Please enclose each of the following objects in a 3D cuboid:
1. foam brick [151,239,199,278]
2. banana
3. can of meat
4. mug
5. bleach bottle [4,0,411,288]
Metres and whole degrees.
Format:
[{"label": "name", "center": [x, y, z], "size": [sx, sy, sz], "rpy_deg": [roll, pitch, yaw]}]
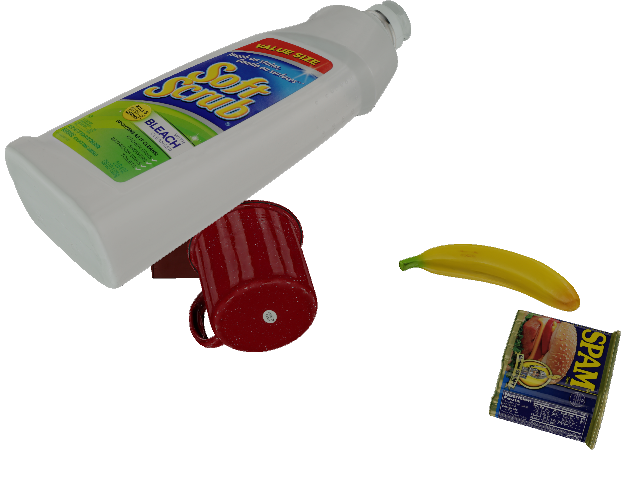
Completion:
[{"label": "foam brick", "center": [-0.140, 0.006, 1.128], "size": [0.078, 0.051, 0.053], "rpy_deg": [-1, 24, -11]}, {"label": "banana", "center": [0.182, 0.036, 1.102], "size": [0.198, 0.037, 0.069], "rpy_deg": [11, 38, 33]}, {"label": "can of meat", "center": [0.187, 0.107, 0.850], "size": [0.084, 0.057, 0.102], "rpy_deg": [14, 40, 15]}, {"label": "mug", "center": [-0.058, 0.037, 0.815], "size": [0.117, 0.081, 0.093], "rpy_deg": [-39, -47, 20]}, {"label": "bleach bottle", "center": [-0.050, -0.076, 0.628], "size": [0.250, 0.068, 0.103], "rpy_deg": [-36, 52, -24]}]
